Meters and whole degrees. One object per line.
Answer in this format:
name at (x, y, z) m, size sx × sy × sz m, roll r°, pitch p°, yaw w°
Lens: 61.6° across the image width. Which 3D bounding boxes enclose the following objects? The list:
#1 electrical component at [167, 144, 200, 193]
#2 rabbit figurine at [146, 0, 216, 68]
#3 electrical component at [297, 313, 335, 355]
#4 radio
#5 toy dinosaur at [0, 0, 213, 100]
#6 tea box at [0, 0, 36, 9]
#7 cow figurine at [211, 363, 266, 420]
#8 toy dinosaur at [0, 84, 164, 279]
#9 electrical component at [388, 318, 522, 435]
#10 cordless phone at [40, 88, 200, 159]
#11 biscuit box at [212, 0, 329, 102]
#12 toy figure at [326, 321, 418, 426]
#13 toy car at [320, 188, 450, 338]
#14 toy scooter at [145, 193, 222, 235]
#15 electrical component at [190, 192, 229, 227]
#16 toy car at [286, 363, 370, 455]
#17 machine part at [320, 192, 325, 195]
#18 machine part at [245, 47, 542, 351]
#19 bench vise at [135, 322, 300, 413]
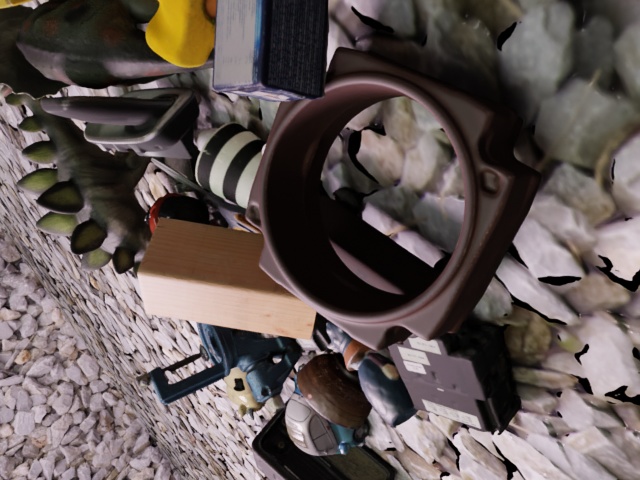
electrical component at (-0.193, -0.115, 0.749) m, size 0.078 × 0.045 × 0.102 m, roll 34°, pitch 143°, yaw 23°
rabbit figurine at (-0.119, -0.257, 0.468) m, size 0.173 × 0.122 × 0.162 m, roll 54°, pitch 159°, yaw 33°
electrical component at (-0.024, 0.102, 0.747) m, size 0.119 × 0.048 × 0.075 m, roll 56°, pitch 147°, yaw -5°
radio at (0.000, 0.382, 0.907) m, size 0.230 × 0.131 × 0.073 m, roll 29°, pitch 143°, yaw 31°
toy dinosaur at (-0.262, -0.219, 0.603) m, size 0.405 × 0.192 × 0.131 m, roll 19°, pitch 137°, yaw 42°
tea box at (-0.268, -0.307, 0.545) m, size 0.068 × 0.169 × 0.098 m, roll 16°, pitch 132°, yaw 40°
cow figurine at (-0.144, 0.250, 1.008) m, size 0.127 × 0.085 × 0.194 m, roll 40°, pitch 145°, yaw 29°
toy dinosaur at (-0.333, -0.079, 0.816) m, size 0.105 × 0.198 × 0.471 m, roll -20°, pitch 106°, yaw 53°
electrical component at (0.138, 0.129, 0.568) m, size 0.115 × 0.058 × 0.134 m, roll 4°, pitch 124°, yaw 46°
cordless phone at (-0.249, -0.143, 0.626) m, size 0.147 × 0.184 × 0.088 m, roll 9°, pitch 100°, yaw 33°
biscuit box at (-0.031, -0.203, 0.376) m, size 0.059 × 0.063 × 0.202 m, roll 11°, pitch 99°, yaw 44°
toy figure at (0.062, 0.158, 0.675) m, size 0.064 × 0.057 × 0.155 m, roll -50°, pitch 55°, yaw 18°
toy car at (0.052, 0.019, 0.538) m, size 0.202 × 0.089 × 0.053 m, roll 35°, pitch 147°, yaw 25°
toy scooter at (-0.184, 0.002, 0.770) m, size 0.135 × 0.075 × 0.183 m, roll 6°, pitch 148°, yaw 46°
electrical component at (-0.165, -0.037, 0.807) m, size 0.063 × 0.021 × 0.093 m, roll 28°, pitch 145°, yaw 34°
toy car at (0.000, 0.278, 0.837) m, size 0.109 × 0.103 × 0.161 m, roll 9°, pitch 130°, yaw 45°
machine part at (-0.001, -0.002, 0.614) m, size 0.139 × 0.039 × 0.084 m, roll 46°, pitch 118°, yaw 7°
machine part at (0.046, -0.032, 0.425) m, size 0.201 × 0.087 × 0.201 m, roll 33°, pitch 112°, yaw 27°
bench vise at (-0.163, 0.198, 0.852) m, size 0.223 × 0.240 × 0.129 m, roll 64°, pitch 152°, yaw 10°
